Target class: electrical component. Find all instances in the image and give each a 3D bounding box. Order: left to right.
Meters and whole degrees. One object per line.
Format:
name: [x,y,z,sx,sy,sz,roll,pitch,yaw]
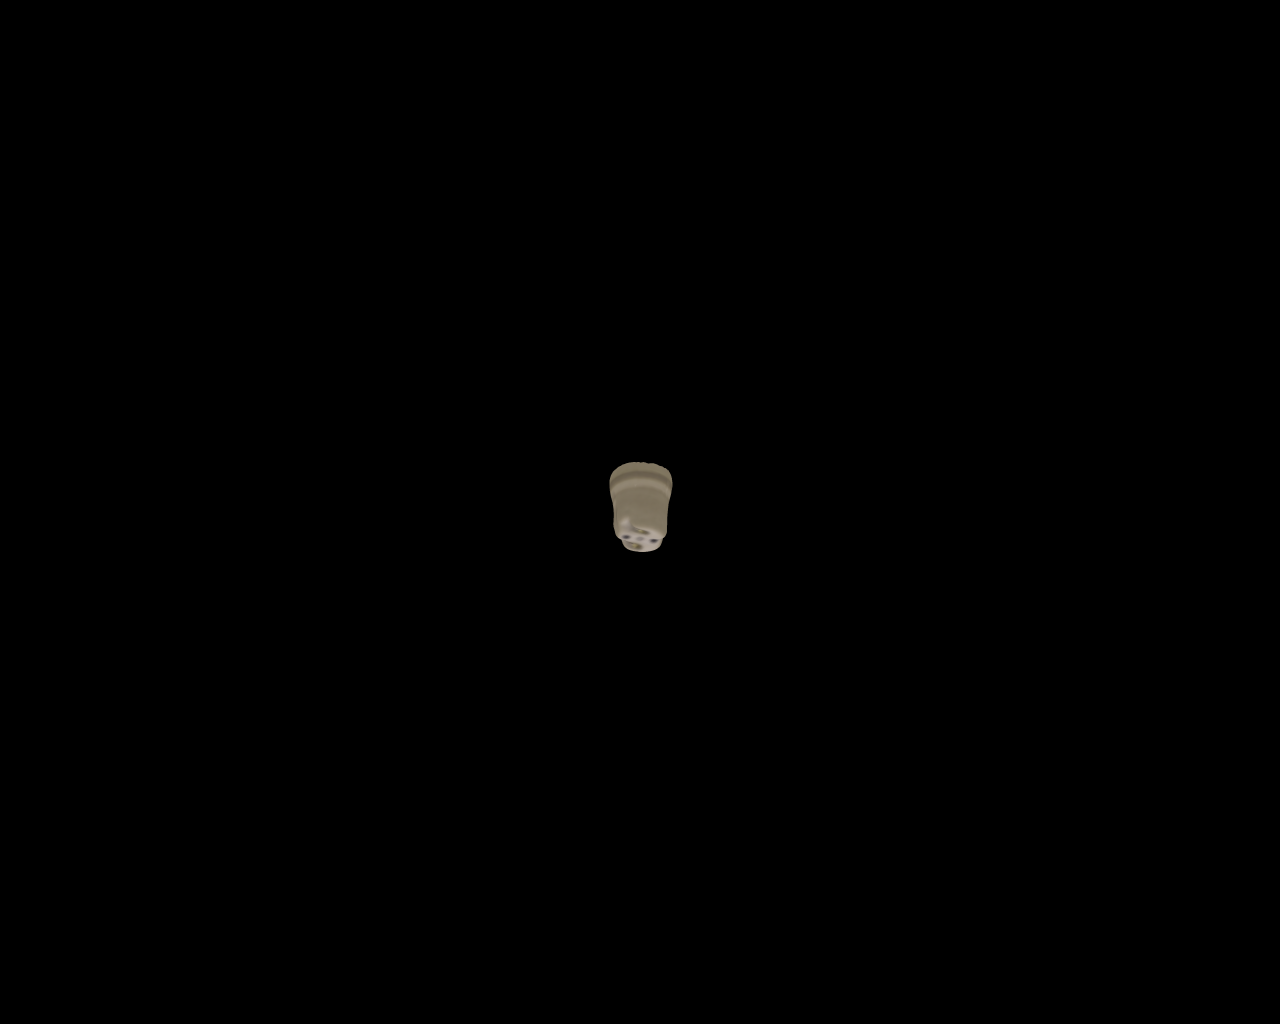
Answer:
electrical component: [0.001,-0.003,0.650,0.040,0.046,0.040,0,-30,0]
